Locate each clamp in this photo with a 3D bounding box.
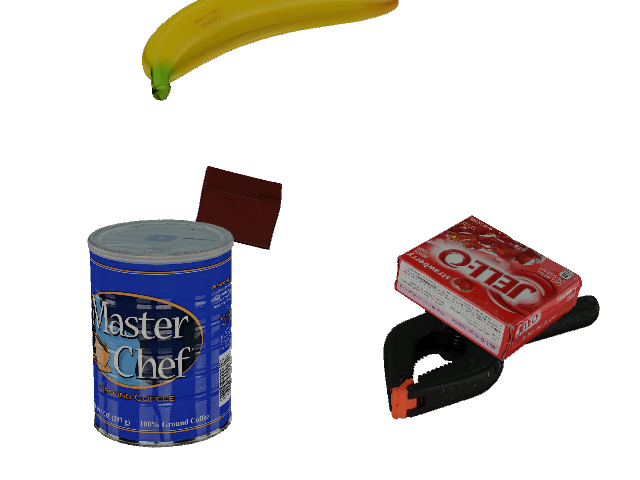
[{"bbox_3d":[0.106,0.072,0.862,0.165,0.036,0.209,22,38,34],"label":"clamp"}]

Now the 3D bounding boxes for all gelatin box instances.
[{"bbox_3d":[0.102,0.026,0.655,0.073,0.030,0.089,-27,47,-37],"label":"gelatin box"}]

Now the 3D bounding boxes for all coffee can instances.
[{"bbox_3d":[-0.115,0.064,0.774,0.103,0.140,0.103,1,14,0],"label":"coffee can"}]

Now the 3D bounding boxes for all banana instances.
[{"bbox_3d":[-0.041,-0.138,0.688,0.197,0.070,0.037,-29,-30,-28],"label":"banana"}]

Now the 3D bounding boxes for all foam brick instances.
[{"bbox_3d":[-0.081,-0.032,1.044,0.078,0.051,0.053,14,27,-7],"label":"foam brick"}]
